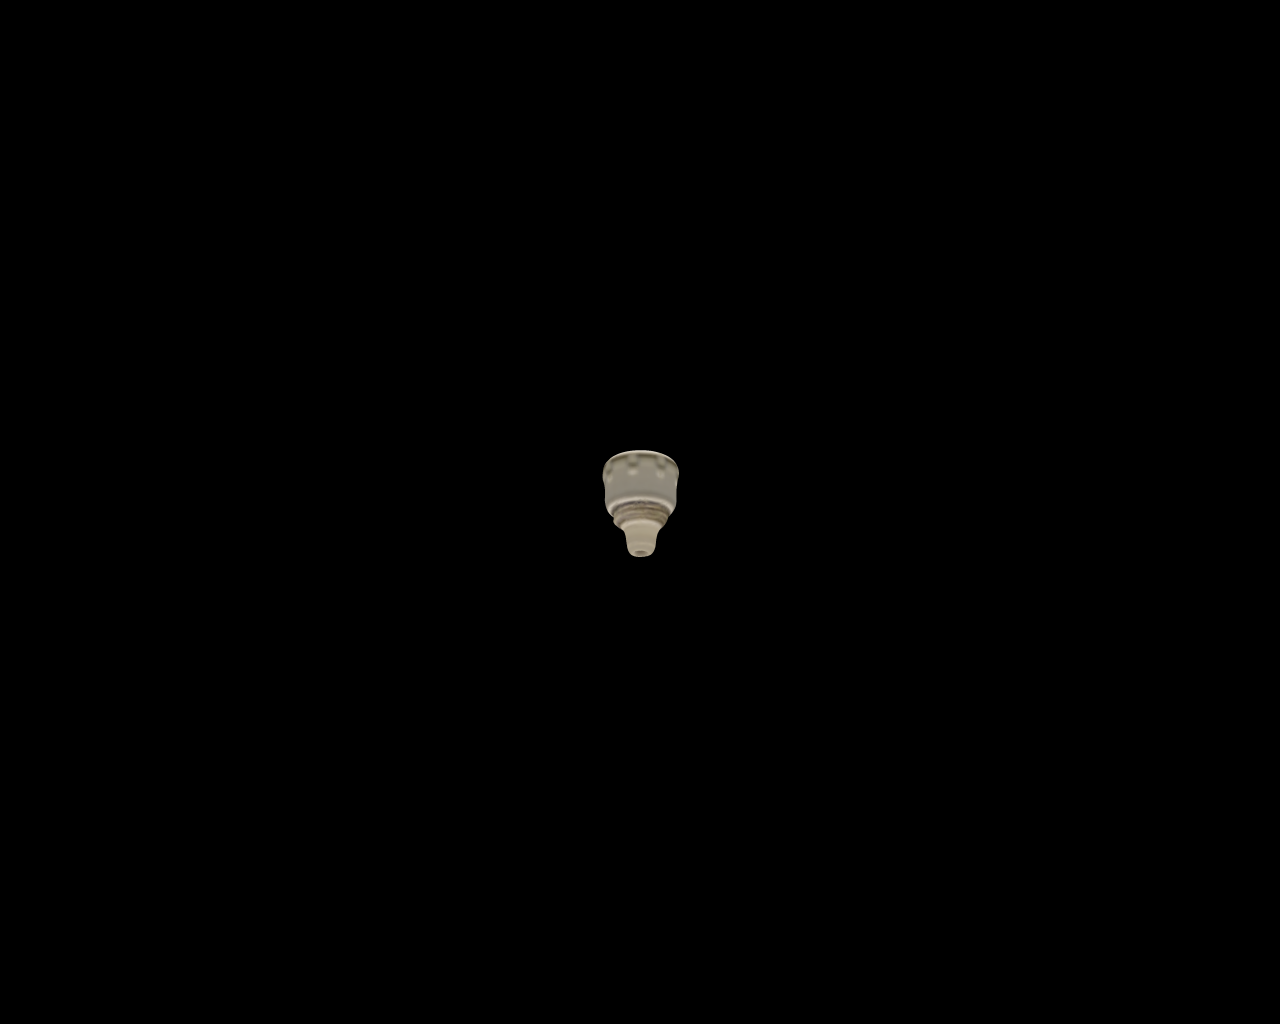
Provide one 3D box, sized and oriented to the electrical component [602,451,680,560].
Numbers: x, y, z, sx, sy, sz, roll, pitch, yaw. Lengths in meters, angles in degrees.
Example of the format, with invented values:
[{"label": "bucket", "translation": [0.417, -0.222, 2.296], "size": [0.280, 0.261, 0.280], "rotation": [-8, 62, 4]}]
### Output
[{"label": "electrical component", "translation": [0.001, -0.003, 0.650], "size": [0.048, 0.062, 0.048], "rotation": [0, -22, 0]}]
